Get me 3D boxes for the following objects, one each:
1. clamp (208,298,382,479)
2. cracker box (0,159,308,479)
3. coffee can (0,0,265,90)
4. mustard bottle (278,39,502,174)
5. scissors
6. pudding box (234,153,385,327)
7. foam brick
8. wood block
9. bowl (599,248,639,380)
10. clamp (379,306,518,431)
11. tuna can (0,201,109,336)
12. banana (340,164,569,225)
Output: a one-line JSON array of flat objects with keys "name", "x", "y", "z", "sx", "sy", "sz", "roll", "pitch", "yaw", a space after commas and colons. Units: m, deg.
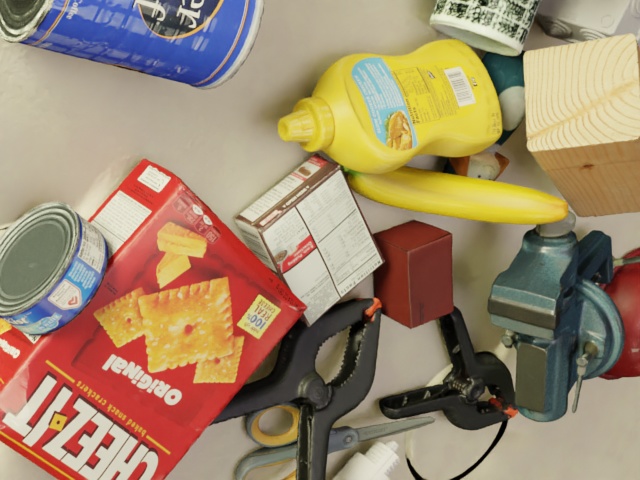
[{"name": "clamp", "x": -0.007, "y": 0.138, "z": 0.898, "sx": 0.209, "sy": 0.036, "sz": 0.164, "roll": -46, "pitch": 111, "yaw": -25}, {"name": "cracker box", "x": -0.133, "y": 0.076, "z": 0.774, "sx": 0.213, "sy": 0.072, "sz": 0.164, "roll": -50, "pitch": 130, "yaw": -10}, {"name": "coffee can", "x": -0.120, "y": -0.158, "z": 0.668, "sx": 0.140, "sy": 0.103, "sz": 0.103, "roll": 8, "pitch": 102, "yaw": -40}, {"name": "mustard bottle", "x": 0.051, "y": -0.102, "z": 0.841, "sx": 0.191, "sy": 0.058, "sz": 0.096, "roll": -14, "pitch": 79, "yaw": -33}, {"name": "scissors", "x": 0.013, "y": 0.162, "z": 0.946, "sx": 0.201, "sy": 0.016, "sz": 0.096, "roll": -21, "pitch": 115, "yaw": -22}, {"name": "pudding box", "x": -0.006, "y": 0.001, "z": 0.866, "sx": 0.090, "sy": 0.039, "sz": 0.113, "roll": -40, "pitch": 130, "yaw": -18}, {"name": "foam brick", "x": 0.081, "y": 0.029, "z": 0.937, "sx": 0.052, "sy": 0.051, "sz": 0.078, "roll": -19, "pitch": 118, "yaw": -31}, {"name": "wood block", "x": 0.247, "y": -0.091, "z": 0.932, "sx": 0.205, "sy": 0.091, "sz": 0.090, "roll": 31, "pitch": 57, "yaw": -62}, {"name": "bowl", "x": 0.366, "y": 0.091, "z": 1.184, "sx": 0.161, "sy": 0.055, "sz": 0.162, "roll": -15, "pitch": 117, "yaw": -33}, {"name": "clamp", "x": 0.130, "y": 0.147, "z": 1.033, "sx": 0.120, "sy": 0.039, "sz": 0.171, "roll": -48, "pitch": 128, "yaw": 0}, {"name": "tuna can", "x": -0.181, "y": 0.019, "z": 0.703, "sx": 0.086, "sy": 0.086, "sz": 0.033, "roll": -53, "pitch": 133, "yaw": -8}, {"name": "banana", "x": 0.105, "y": -0.038, "z": 0.893, "sx": 0.197, "sy": 0.070, "sz": 0.037, "roll": 9, "pitch": 96, "yaw": -10}]
